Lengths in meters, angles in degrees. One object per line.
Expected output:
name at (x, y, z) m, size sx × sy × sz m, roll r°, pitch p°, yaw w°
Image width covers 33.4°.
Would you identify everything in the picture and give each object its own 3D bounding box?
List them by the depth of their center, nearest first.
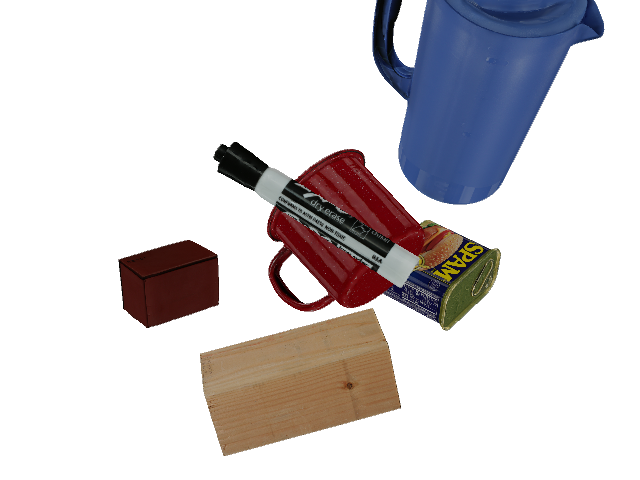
marker at (-0.004, -0.015, 0.560) m, size 0.121 × 0.020 × 0.020 m, roll 32°, pitch 3°, yaw 5°
mug at (0.013, 0.003, 0.778) m, size 0.117 × 0.081 × 0.093 m, roll -44°, pitch -21°, yaw 5°
pitcher at (0.132, -0.148, 0.957) m, size 0.144 × 0.149 × 0.243 m, roll -18°, pitch -31°, yaw -20°
foam brick at (-0.139, 0.038, 0.984) m, size 0.078 × 0.051 × 0.053 m, roll -17°, pitch 27°, yaw -31°
can of meat at (0.117, 0.031, 1.068) m, size 0.084 × 0.057 × 0.101 m, roll 27°, pitch 45°, yaw 29°
wood block at (-0.024, 0.159, 1.206) m, size 0.206 × 0.091 × 0.090 m, roll -14°, pitch 26°, yaw -3°
